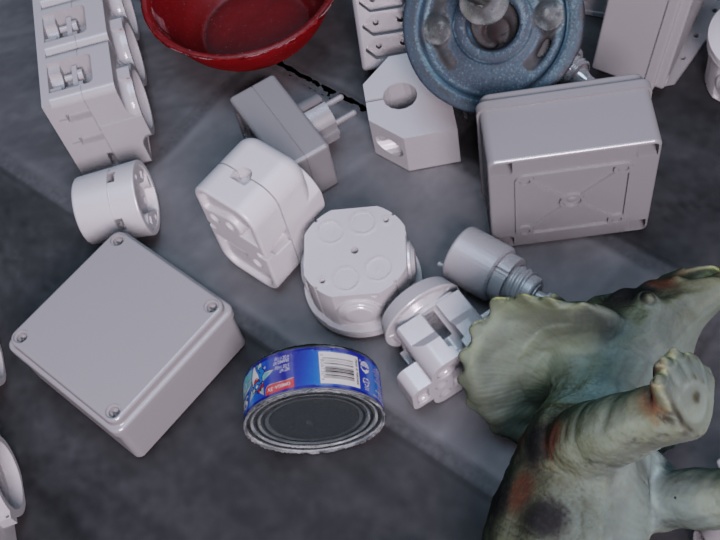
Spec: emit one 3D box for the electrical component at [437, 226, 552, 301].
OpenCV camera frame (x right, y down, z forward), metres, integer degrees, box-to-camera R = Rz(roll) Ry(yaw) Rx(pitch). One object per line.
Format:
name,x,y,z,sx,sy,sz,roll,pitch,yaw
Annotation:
electrical component,0.091,0.003,0.706,0.078,0.040,0.040,31,68,24

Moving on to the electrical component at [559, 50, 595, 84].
electrical component,0.152,-0.148,0.790,0.035,0.035,0.061,-40,64,-14

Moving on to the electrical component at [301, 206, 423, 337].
electrical component,0.000,0.000,0.716,0.080,0.051,0.080,-4,59,7

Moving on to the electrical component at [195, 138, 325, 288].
electrical component,-0.064,-0.040,0.725,0.054,0.095,0.059,31,69,25

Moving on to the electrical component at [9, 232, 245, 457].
electrical component,-0.152,0.047,0.710,0.109,0.056,0.108,32,69,25

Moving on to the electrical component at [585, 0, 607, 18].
electrical component,0.127,-0.274,0.855,0.186,0.060,0.105,15,63,18

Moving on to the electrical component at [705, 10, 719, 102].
electrical component,0.285,-0.151,0.760,0.080,0.051,0.080,-4,59,7

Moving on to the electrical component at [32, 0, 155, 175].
electrical component,-0.202,-0.159,0.823,0.062,0.089,0.150,-15,58,0

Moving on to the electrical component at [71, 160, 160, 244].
electrical component,-0.175,-0.047,0.772,0.047,0.055,0.055,-12,58,6

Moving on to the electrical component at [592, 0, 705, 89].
electrical component,0.215,-0.204,0.762,0.056,0.108,0.108,23,65,14

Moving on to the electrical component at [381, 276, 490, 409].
electrical component,0.050,0.042,0.679,0.078,0.058,0.057,-32,62,-10

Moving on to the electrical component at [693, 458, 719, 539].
electrical component,0.224,0.139,0.599,0.077,0.044,0.079,-14,58,1

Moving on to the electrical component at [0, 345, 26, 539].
electrical component,-0.268,0.086,0.676,0.060,0.105,0.186,-19,58,-3

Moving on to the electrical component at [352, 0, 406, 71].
electrical component,0.021,-0.204,0.828,0.047,0.083,0.075,-7,20,6

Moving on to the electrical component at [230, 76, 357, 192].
electrical component,-0.040,-0.104,0.788,0.076,0.047,0.083,-31,59,-10

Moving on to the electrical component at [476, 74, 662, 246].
electrical component,0.134,-0.068,0.702,0.109,0.108,0.056,-7,61,5
